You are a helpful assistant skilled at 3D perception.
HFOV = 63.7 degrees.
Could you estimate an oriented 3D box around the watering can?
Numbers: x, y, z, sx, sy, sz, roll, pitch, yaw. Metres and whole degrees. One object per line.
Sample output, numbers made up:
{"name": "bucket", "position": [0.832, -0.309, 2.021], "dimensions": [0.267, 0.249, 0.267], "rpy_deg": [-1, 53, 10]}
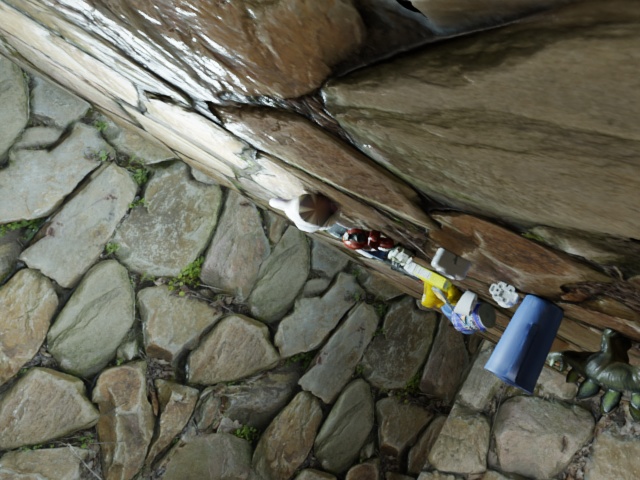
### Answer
{"name": "watering can", "position": [0.005, -0.087, 1.733], "dimensions": [0.347, 0.104, 0.224], "rpy_deg": [15, 177, -18]}

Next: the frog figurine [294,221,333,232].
{"name": "frog figurine", "position": [-0.022, -0.070, 1.958], "dimensions": [0.137, 0.125, 0.156], "rpy_deg": [4, 151, 28]}
